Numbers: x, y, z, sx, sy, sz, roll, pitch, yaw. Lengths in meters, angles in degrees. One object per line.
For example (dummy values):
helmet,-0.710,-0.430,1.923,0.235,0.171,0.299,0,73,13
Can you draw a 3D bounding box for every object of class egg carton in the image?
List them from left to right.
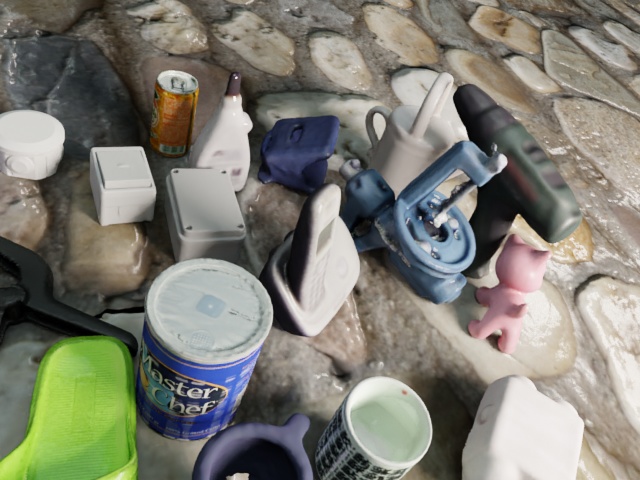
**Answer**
egg carton,0.204,0.210,0.581,0.107,0.069,0.150,31,43,8

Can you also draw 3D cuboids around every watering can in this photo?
watering can,0.150,-0.148,0.823,0.173,0.194,0.101,17,43,-6

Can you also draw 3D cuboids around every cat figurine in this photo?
cat figurine,0.244,0.058,0.714,0.067,0.117,0.128,24,43,1

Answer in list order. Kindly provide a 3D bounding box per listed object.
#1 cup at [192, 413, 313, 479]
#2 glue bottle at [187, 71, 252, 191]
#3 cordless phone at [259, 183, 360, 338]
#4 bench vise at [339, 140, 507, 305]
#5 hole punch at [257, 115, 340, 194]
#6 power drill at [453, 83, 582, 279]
cup,-0.054,0.199,0.464,0.091,0.095,0.118,34,44,12
glue bottle,-0.117,-0.131,0.709,0.078,0.173,0.037,-7,50,-28
cordless phone,0.006,0.002,0.619,0.094,0.185,0.148,30,43,8
bench vise,0.111,-0.042,0.683,0.207,0.219,0.121,26,43,4
hole punch,-0.030,-0.130,0.805,0.101,0.091,0.108,17,43,-6
power drill,0.218,-0.060,0.753,0.076,0.208,0.229,-19,57,-36
